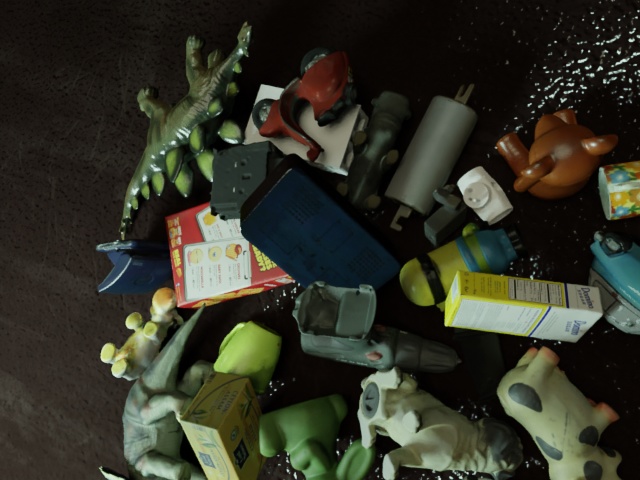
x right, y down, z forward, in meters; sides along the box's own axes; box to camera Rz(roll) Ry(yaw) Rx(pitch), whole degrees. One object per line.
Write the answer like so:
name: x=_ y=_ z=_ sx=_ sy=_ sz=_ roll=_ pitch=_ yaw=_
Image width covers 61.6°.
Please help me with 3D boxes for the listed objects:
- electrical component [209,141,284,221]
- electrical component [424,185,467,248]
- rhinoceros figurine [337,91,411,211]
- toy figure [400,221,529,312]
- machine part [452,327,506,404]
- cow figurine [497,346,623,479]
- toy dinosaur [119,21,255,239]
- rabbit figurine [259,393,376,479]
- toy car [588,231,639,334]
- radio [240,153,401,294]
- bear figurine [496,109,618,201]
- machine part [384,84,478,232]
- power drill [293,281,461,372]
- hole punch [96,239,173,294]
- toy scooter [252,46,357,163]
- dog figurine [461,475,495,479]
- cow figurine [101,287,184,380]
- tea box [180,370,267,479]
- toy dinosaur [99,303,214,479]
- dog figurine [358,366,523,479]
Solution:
electrical component: x=-0.105 y=-0.092 z=0.849 sx=0.134 sy=0.058 sz=0.115 roll=-5 pitch=79 yaw=20
electrical component: x=0.181 y=-0.036 z=0.782 sx=0.078 sy=0.102 sz=0.045 roll=-42 pitch=66 yaw=0
rhinoceros figurine: x=0.087 y=-0.134 z=0.830 sx=0.073 sy=0.112 sz=0.190 roll=21 pitch=101 yaw=7
toy figure: x=0.200 y=0.032 z=0.764 sx=0.180 sy=0.089 sz=0.082 roll=-27 pitch=50 yaw=19
machine part: x=0.234 y=0.160 z=0.759 sx=0.084 sy=0.039 sz=0.139 roll=-10 pitch=77 yaw=10
cow figurine: x=0.308 y=0.246 z=0.685 sx=0.127 sy=0.085 sz=0.195 roll=-42 pitch=83 yaw=-2
toy dinosaur: x=-0.248 y=-0.185 z=0.946 sx=0.471 sy=0.105 sz=0.199 roll=-42 pitch=59 yaw=31
rabbit figurine: x=0.005 y=0.323 z=0.787 sx=0.159 sy=0.121 sz=0.170 roll=-16 pitch=69 yaw=0
toy car: x=0.400 y=0.064 z=0.678 sx=0.162 sy=0.109 sz=0.103 roll=48 pitch=117 yaw=29
radio: x=-0.002 y=-0.002 z=0.790 sx=0.131 sy=0.073 sz=0.229 roll=-43 pitch=110 yaw=14
bear figurine: x=0.298 y=-0.118 z=0.693 sx=0.120 sy=0.195 sz=0.132 roll=-25 pitch=72 yaw=19
machine part: x=0.167 y=-0.124 z=0.810 sx=0.079 sy=0.079 sz=0.243 roll=28 pitch=93 yaw=23
power drill: x=0.068 y=0.127 z=0.742 sx=0.232 sy=0.207 sz=0.086 roll=4 pitch=71 yaw=23
hole punch: x=-0.321 y=0.046 z=0.948 sx=0.116 sy=0.142 sz=0.092 roll=-12 pitch=75 yaw=34
toy scooter: x=-0.011 y=-0.199 z=0.826 sx=0.184 sy=0.075 sz=0.135 roll=-38 pitch=70 yaw=15
dog figurine: x=0.203 y=0.448 z=0.694 sx=0.109 sy=0.191 sz=0.219 roll=7 pitch=114 yaw=39
cow figurine: x=-0.295 y=0.167 z=0.945 sx=0.068 sy=0.098 sz=0.167 roll=30 pitch=75 yaw=28
tea box: x=-0.134 y=0.290 z=0.805 sx=0.068 sy=0.169 sz=0.098 roll=6 pitch=39 yaw=22
toy dinosaur: x=-0.274 y=0.308 z=0.899 sx=0.192 sy=0.131 sz=0.404 roll=-1 pitch=75 yaw=21
dog figurine: x=0.164 y=0.250 z=0.742 sx=0.121 sy=0.190 sz=0.172 roll=-64 pitch=27 yaw=26
